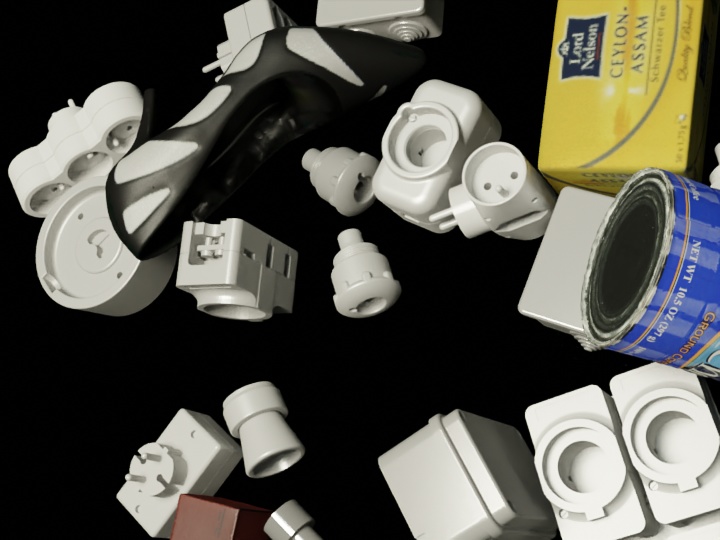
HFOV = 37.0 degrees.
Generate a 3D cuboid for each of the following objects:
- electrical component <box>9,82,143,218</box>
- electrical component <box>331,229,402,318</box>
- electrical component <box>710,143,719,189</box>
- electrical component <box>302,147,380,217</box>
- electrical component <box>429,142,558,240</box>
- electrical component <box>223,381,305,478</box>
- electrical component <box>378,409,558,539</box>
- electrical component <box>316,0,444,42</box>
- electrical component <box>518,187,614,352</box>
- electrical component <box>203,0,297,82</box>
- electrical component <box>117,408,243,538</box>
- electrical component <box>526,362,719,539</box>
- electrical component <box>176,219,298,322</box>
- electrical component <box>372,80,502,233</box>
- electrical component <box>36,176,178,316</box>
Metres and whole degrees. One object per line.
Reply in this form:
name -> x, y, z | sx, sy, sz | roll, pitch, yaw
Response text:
electrical component -> -0.242, -0.113, 0.918 | 0.138, 0.052, 0.073 | -36, 62, 12
electrical component -> 0.000, 0.000, 0.770 | 0.048, 0.048, 0.062 | -27, 58, 16
electrical component -> 0.238, -0.052, 0.670 | 0.048, 0.048, 0.062 | -18, 61, 20
electrical component -> -0.017, -0.071, 0.801 | 0.062, 0.048, 0.048 | 32, 90, 37
electrical component -> 0.086, -0.045, 0.722 | 0.079, 0.077, 0.043 | -22, 66, 20
electrical component -> -0.069, 0.114, 0.769 | 0.045, 0.045, 0.055 | -34, 63, 14
electrical component -> 0.071, 0.134, 0.654 | 0.057, 0.113, 0.078 | -36, 62, 16
electrical component -> 0.019, -0.221, 0.825 | 0.100, 0.048, 0.099 | -2, 74, 26
electrical component -> 0.161, 0.004, 0.686 | 0.100, 0.048, 0.099 | 18, 83, 29
electrical component -> -0.087, -0.169, 0.851 | 0.077, 0.066, 0.047 | -22, 66, 19
electrical component -> -0.140, 0.145, 0.775 | 0.047, 0.076, 0.083 | 38, 93, 30
electrical component -> 0.176, 0.155, 0.627 | 0.105, 0.060, 0.186 | -23, 66, 18
electrical component -> -0.088, 0.004, 0.785 | 0.050, 0.089, 0.055 | -2, 74, 26
electrical component -> 0.053, -0.081, 0.760 | 0.054, 0.059, 0.095 | 24, 86, 30
electrical component -> -0.197, -0.015, 0.861 | 0.108, 0.060, 0.108 | -8, 72, 24
